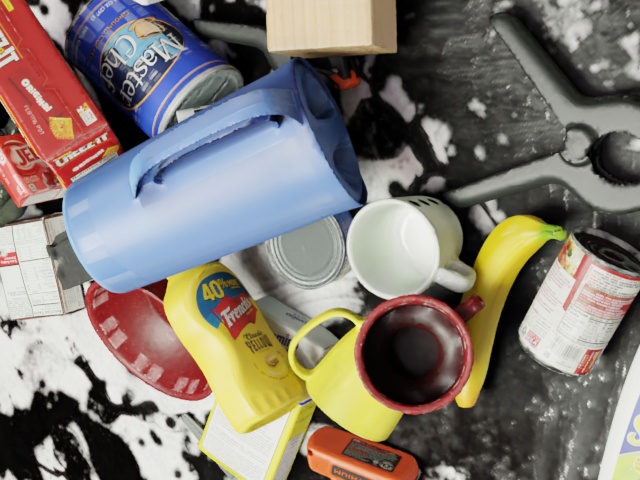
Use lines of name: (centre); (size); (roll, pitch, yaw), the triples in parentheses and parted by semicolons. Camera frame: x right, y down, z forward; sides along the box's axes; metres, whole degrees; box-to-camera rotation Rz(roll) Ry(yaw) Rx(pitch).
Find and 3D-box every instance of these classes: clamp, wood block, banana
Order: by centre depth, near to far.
clamp: (0.200, -0.068, 0.844); (0.210, 0.036, 0.165); (29, 115, 24)
wood block: (0.009, -0.256, 0.870); (0.090, 0.090, 0.206); (0, 96, 18)
banana: (0.144, 0.049, 0.892); (0.037, 0.069, 0.198); (10, 124, -13)
clamp: (-0.038, -0.187, 0.965); (0.171, 0.039, 0.120); (52, 125, 11)

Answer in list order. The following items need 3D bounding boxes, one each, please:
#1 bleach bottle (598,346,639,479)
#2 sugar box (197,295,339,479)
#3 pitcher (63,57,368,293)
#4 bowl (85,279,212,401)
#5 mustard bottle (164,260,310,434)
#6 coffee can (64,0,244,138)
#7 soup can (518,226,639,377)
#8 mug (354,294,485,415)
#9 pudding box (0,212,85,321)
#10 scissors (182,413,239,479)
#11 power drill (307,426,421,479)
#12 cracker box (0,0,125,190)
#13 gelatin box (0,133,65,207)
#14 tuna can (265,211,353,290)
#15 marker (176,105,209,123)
bleach bottle: (0.277, 0.115, 0.824); (0.103, 0.068, 0.251); (14, 105, 29)
sugar box: (-0.051, 0.152, 1.045); (0.093, 0.048, 0.176); (31, 112, 23)
pitcher: (-0.095, -0.049, 0.894); (0.243, 0.145, 0.149); (-23, 117, 15)
bowl: (-0.155, 0.085, 1.067); (0.162, 0.055, 0.162); (24, 140, 21)
mustard bottle: (-0.089, 0.078, 0.971); (0.058, 0.096, 0.192); (-41, 76, 31)
coffee can: (-0.156, -0.161, 1.006); (0.140, 0.102, 0.103); (42, 119, 17)
soup can: (0.208, 0.049, 0.847); (0.069, 0.068, 0.102); (33, 116, 22)
mug: (0.086, 0.085, 0.868); (0.117, 0.081, 0.093); (-42, 82, 1)
pudding box: (-0.313, 0.030, 1.185); (0.090, 0.039, 0.113); (-7, 99, 32)
scissors: (-0.081, 0.272, 1.107); (0.202, 0.016, 0.096); (32, 116, 22)
power drill: (0.010, 0.275, 1.014); (0.184, 0.057, 0.188); (16, 111, 14)
cracker box: (-0.252, -0.121, 1.016); (0.072, 0.214, 0.164); (-34, 80, -8)
gelatin box: (-0.297, -0.078, 1.120); (0.030, 0.089, 0.073); (-40, 79, 33)
tuna can: (-0.007, 0.001, 0.990); (0.086, 0.033, 0.086); (7, 105, 30)
marker: (-0.066, -0.116, 0.942); (0.121, 0.020, 0.020); (-12, 95, -5)
